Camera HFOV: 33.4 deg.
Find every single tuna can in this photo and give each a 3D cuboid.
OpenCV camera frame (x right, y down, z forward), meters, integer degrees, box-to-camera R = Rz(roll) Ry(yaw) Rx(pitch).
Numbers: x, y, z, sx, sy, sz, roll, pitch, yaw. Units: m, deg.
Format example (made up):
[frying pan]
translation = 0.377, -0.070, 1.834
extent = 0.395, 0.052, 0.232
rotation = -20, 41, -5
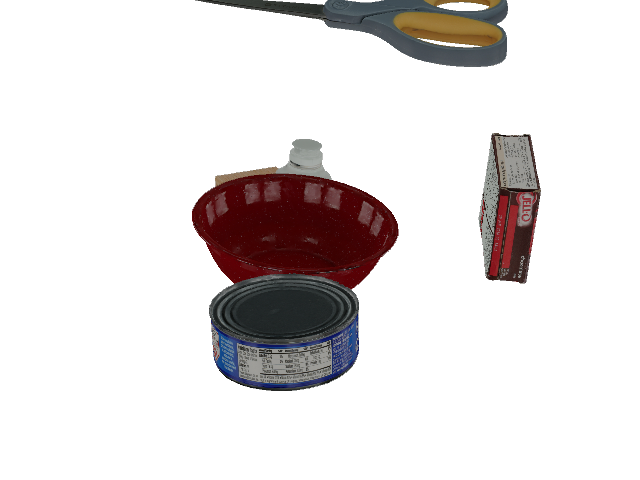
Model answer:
[tuna can]
translation = -0.020, 0.052, 0.612
extent = 0.086, 0.034, 0.086
rotation = -2, 23, 1

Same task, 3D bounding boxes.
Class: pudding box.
[pudding box]
translation = 0.163, -0.030, 0.921
extent = 0.039, 0.090, 0.113
rotation = 4, 31, 1

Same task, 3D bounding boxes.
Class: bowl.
[bowl]
translation = -0.021, 0.006, 0.843
extent = 0.162, 0.055, 0.162
rotation = 4, 28, -2

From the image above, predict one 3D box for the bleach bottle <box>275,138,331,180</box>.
[bleach bottle]
translation = -0.027, 0.019, 1.051
extent = 0.068, 0.251, 0.103
rotation = -8, 30, -25

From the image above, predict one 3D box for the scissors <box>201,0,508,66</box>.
[scissors]
translation = 0.029, -0.148, 0.670
extent = 0.202, 0.016, 0.096
rotation = 20, 43, 25

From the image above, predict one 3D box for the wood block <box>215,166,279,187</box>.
[wood block]
translation = -0.056, -0.014, 1.341
extent = 0.090, 0.090, 0.206
rotation = -10, 26, -23
